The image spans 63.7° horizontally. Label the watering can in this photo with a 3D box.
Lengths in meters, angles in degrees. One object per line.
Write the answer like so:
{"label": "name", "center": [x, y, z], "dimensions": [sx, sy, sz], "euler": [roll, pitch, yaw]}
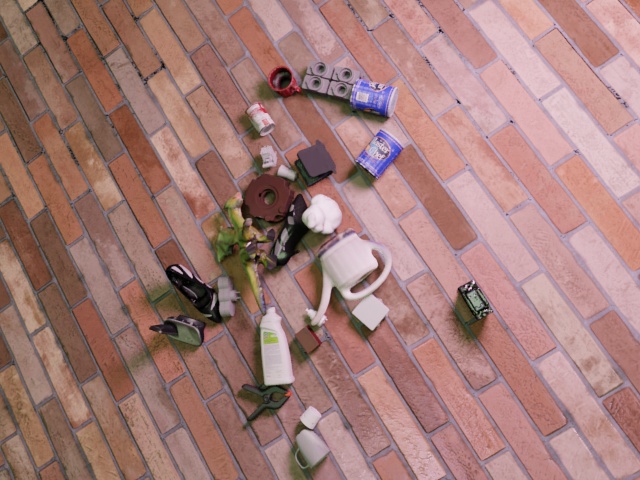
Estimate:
{"label": "watering can", "center": [0.065, 0.107, 1.689], "dimensions": [0.346, 0.103, 0.227], "euler": [-36, 73, 6]}

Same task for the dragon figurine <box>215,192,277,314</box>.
{"label": "dragon figurine", "center": [-0.273, 0.039, 1.771], "dimensions": [0.242, 0.122, 0.410], "euler": [1, 90, 44]}

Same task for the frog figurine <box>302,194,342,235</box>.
{"label": "frog figurine", "center": [0.005, -0.086, 1.705], "dimensions": [0.122, 0.159, 0.138], "euler": [-9, 82, 10]}
